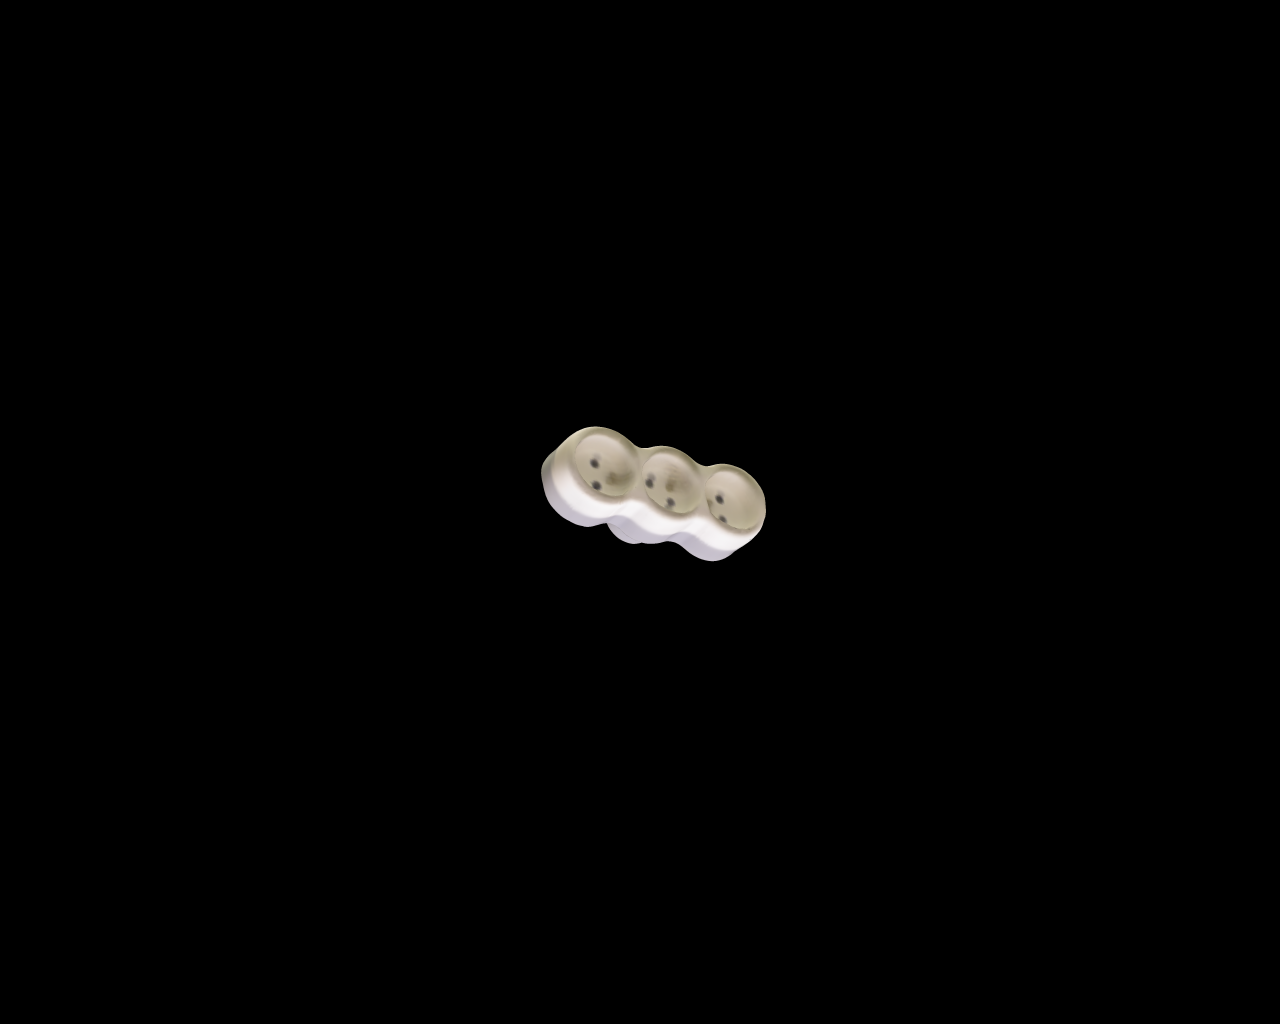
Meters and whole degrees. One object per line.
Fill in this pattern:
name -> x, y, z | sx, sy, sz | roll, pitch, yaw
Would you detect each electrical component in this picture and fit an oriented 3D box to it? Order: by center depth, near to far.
electrical component -> 0.001, -0.003, 0.650 | 0.138, 0.052, 0.073 | 15, -32, -27
